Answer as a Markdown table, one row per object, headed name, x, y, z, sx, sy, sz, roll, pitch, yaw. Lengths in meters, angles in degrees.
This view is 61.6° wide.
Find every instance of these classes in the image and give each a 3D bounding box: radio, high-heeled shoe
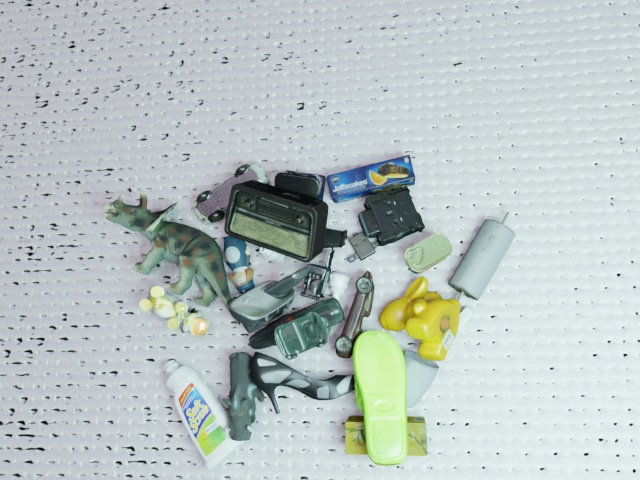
| name | x | y | z | sx | sy | sz | roll | pitch | yaw |
| --- | --- | --- | --- | --- | --- | --- | --- | --- | --- |
| radio | -0.098 | -0.048 | 1.224 | 0.230 | 0.073 | 0.131 | 18 | 111 | 17 |
| high-heeled shoe | -0.025 | 0.287 | 1.187 | 0.249 | 0.086 | 0.145 | -15 | 79 | -9 |

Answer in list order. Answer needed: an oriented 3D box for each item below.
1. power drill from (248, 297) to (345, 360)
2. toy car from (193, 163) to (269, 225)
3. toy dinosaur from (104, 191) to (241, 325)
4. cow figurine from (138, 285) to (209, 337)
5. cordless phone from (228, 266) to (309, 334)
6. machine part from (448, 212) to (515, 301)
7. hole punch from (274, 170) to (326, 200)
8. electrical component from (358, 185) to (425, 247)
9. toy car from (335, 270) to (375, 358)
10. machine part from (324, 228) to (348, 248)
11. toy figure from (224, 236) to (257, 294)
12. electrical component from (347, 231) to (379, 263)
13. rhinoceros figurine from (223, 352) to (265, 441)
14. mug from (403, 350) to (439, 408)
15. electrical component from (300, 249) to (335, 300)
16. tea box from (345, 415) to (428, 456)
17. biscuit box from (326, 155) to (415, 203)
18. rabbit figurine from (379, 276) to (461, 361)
| name | x | y | z | sx | sy | sz | roll | pitch | yaw |
| --- | --- | --- | --- | --- | --- | --- | --- | --- | --- |
| power drill | -0.055 | 0.199 | 1.158 | 0.232 | 0.207 | 0.086 | -22 | 85 | -3 |
| toy car | -0.219 | -0.113 | 1.316 | 0.202 | 0.056 | 0.073 | -34 | 83 | 3 |
| toy dinosaur | -0.318 | 0.029 | 1.280 | 0.405 | 0.131 | 0.192 | 28 | 86 | 7 |
| cow figurine | -0.340 | 0.173 | 1.273 | 0.167 | 0.098 | 0.068 | 35 | 81 | -6 |
| cordless phone | -0.104 | 0.122 | 1.176 | 0.146 | 0.184 | 0.089 | -28 | 83 | -39 |
| machine part | 0.356 | 0.043 | 1.183 | 0.079 | 0.079 | 0.243 | 31 | 87 | 13 |
| hole punch | -0.048 | -0.107 | 1.281 | 0.142 | 0.092 | 0.115 | 9 | 110 | 8 |
| electrical component | 0.158 | -0.052 | 1.231 | 0.134 | 0.058 | 0.115 | -20 | 74 | -7 |
| toy car | 0.084 | 0.167 | 1.199 | 0.053 | 0.089 | 0.202 | 19 | 82 | 14 |
| machine part | -0.003 | -0.004 | 1.271 | 0.139 | 0.039 | 0.084 | -1 | 72 | 11 |
| toy figure | -0.192 | 0.064 | 1.280 | 0.064 | 0.058 | 0.154 | -26 | 75 | 44 |
| electrical component | 0.098 | 0.012 | 1.258 | 0.094 | 0.021 | 0.063 | -32 | 76 | 0 |
| rhinoceros figurine | -0.170 | 0.346 | 1.197 | 0.073 | 0.112 | 0.190 | -3 | 72 | 6 |
| mug | 0.189 | 0.300 | 1.164 | 0.110 | 0.081 | 0.107 | 21 | 93 | 8 |
| electrical component | -0.004 | 0.075 | 1.231 | 0.048 | 0.075 | 0.119 | 13 | 93 | 11 |
| tea box | 0.140 | 0.413 | 1.141 | 0.170 | 0.098 | 0.068 | -3 | 79 | 10 |
| biscuit box | 0.120 | -0.141 | 1.263 | 0.203 | 0.059 | 0.063 | -14 | 78 | 7 |
| rabbit figurine | 0.205 | 0.159 | 1.161 | 0.173 | 0.121 | 0.162 | -2 | 52 | 48 |
